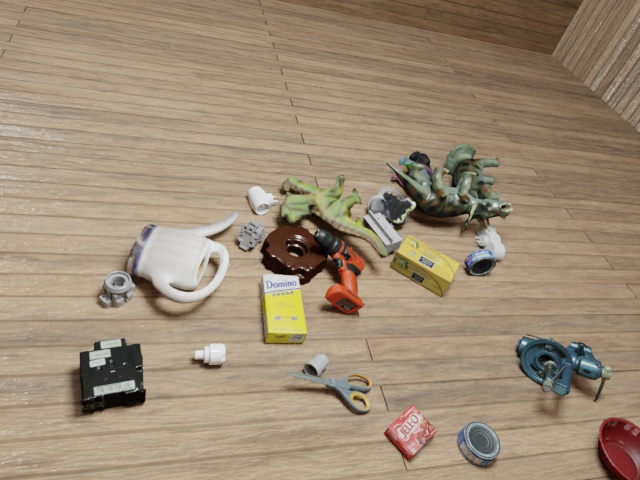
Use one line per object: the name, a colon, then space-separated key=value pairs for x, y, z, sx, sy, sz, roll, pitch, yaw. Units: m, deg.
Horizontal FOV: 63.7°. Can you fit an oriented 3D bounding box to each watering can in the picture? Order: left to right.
watering can: x=-0.324 y=0.018 z=1.245 sx=0.224 sy=0.101 sz=0.356 roll=15 pitch=37 yaw=-5

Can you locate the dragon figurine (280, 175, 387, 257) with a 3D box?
dragon figurine: x=0.004 y=-0.074 z=1.468 sx=0.243 sy=0.119 sz=0.419 roll=-9 pitch=38 yaw=-21

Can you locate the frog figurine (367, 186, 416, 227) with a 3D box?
frog figurine: x=0.212 y=-0.105 z=1.615 sx=0.137 sy=0.122 sz=0.160 roll=-1 pitch=9 yaw=-15
